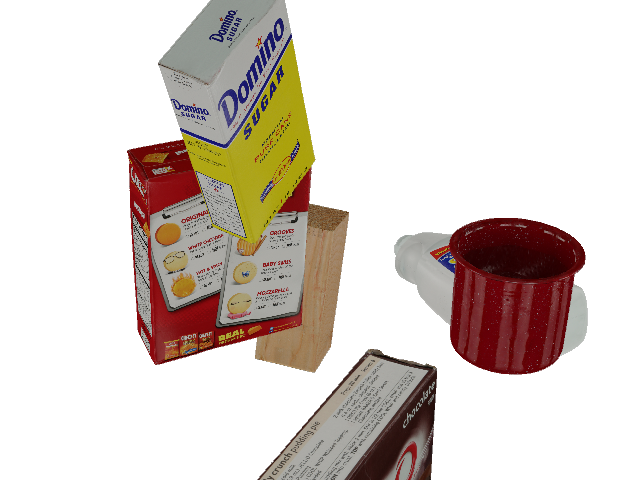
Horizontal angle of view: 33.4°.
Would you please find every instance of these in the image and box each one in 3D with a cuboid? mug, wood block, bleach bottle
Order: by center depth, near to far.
[{"bbox_3d":[0.131,0.035,0.763,0.093,0.081,0.117,-8,30,-15],"label":"mug"},{"bbox_3d":[0.137,0.042,1.013,0.102,0.068,0.251,-15,21,-22],"label":"bleach bottle"},{"bbox_3d":[-0.026,0.061,1.454,0.090,0.206,0.090,12,21,11],"label":"wood block"}]

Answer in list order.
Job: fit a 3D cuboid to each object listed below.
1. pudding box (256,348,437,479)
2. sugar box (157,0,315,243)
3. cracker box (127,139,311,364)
[{"bbox_3d":[0.011,0.114,0.455,0.039,0.090,0.113,15,34,23],"label":"pudding box"},{"bbox_3d":[-0.052,-0.086,0.740,0.048,0.093,0.176,24,-28,20],"label":"sugar box"},{"bbox_3d":[-0.098,0.002,1.041,0.164,0.214,0.072,-13,37,-23],"label":"cracker box"}]
